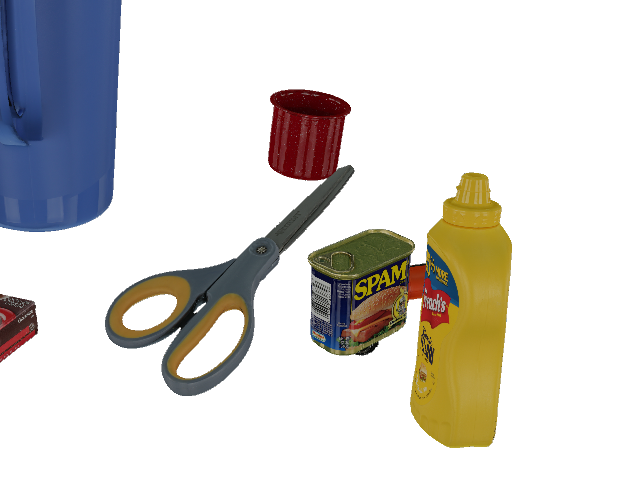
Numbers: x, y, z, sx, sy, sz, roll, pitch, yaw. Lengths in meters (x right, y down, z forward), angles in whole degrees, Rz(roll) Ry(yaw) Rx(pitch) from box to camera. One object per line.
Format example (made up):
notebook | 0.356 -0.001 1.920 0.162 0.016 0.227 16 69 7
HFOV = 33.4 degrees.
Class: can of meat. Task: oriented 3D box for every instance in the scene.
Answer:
can of meat | 0.036 0.047 0.970 0.101 0.084 0.058 -22 34 -40

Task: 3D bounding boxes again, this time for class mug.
mug | -0.012 -0.125 1.238 0.093 0.081 0.117 17 27 17

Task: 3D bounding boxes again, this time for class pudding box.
pudding box | -0.322 0.077 0.940 0.114 0.039 0.090 8 25 19

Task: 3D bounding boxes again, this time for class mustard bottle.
mustard bottle | 0.103 0.046 0.773 0.058 0.192 0.096 1 17 -10

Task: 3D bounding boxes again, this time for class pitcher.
pitcher | -0.208 -0.129 0.765 0.148 0.243 0.145 -21 36 -41

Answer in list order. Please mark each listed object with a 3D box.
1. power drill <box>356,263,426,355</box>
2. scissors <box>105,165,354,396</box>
power drill | 0.103 0.064 1.191 0.187 0.057 0.184 -3 28 -4
scissors | -0.056 0.010 0.644 0.096 0.016 0.201 12 46 16
